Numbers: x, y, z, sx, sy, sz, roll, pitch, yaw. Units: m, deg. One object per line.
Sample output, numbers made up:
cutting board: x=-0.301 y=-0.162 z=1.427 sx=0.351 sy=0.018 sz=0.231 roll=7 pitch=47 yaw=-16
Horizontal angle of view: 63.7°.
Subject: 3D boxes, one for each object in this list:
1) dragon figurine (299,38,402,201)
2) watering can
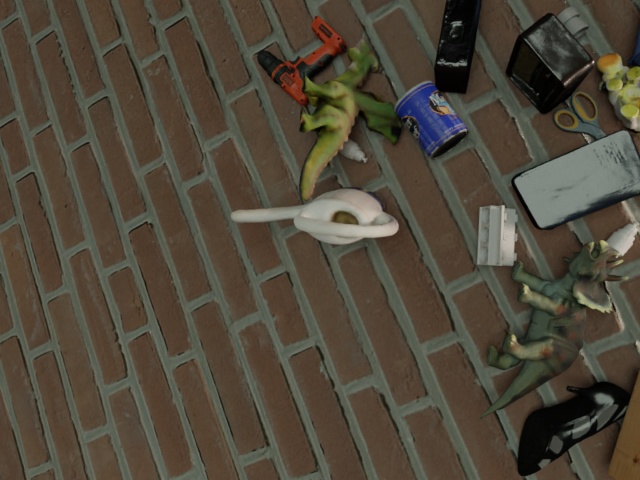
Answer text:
dragon figurine: x=0.070 y=-0.269 z=1.146 sx=0.243 sy=0.416 sz=0.120 roll=3 pitch=-17 yaw=-9
watering can: x=0.003 y=-0.056 z=1.115 sx=0.348 sy=0.103 sz=0.227 roll=8 pitch=16 yaw=18
